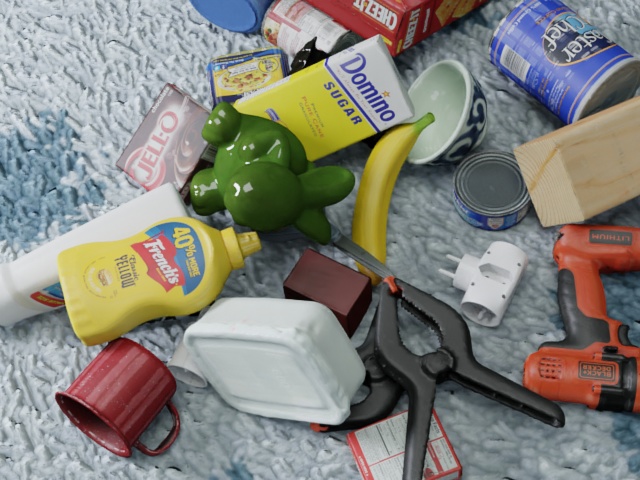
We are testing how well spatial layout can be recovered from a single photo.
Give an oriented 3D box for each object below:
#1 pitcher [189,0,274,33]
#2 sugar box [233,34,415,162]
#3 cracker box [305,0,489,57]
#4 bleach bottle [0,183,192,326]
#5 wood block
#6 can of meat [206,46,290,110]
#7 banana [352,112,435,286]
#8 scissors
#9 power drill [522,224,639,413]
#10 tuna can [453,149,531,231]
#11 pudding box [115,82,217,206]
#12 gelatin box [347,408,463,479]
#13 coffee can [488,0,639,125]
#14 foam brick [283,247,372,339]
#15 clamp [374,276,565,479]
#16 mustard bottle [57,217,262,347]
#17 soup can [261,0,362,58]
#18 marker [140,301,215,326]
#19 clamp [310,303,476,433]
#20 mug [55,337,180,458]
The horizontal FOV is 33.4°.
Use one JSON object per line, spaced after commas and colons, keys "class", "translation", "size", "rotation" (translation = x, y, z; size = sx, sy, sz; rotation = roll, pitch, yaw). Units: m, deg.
{"class": "pitcher", "translation": [-0.064, -0.379, 1.297], "size": [0.145, 0.149, 0.242], "rotation": [14, 65, 23]}
{"class": "sugar box", "translation": [0.004, -0.142, 1.149], "size": [0.176, 0.093, 0.048], "rotation": [-23, 17, 15]}
{"class": "cracker box", "translation": [0.097, -0.318, 1.257], "size": [0.164, 0.072, 0.213], "rotation": [36, 49, 23]}
{"class": "bleach bottle", "translation": [-0.248, 0.028, 1.104], "size": [0.250, 0.102, 0.068], "rotation": [-25, 69, -3]}
{"class": "wood block", "translation": [0.318, -0.095, 1.097], "size": [0.206, 0.091, 0.090], "rotation": [-23, 94, -15]}
{"class": "can of meat", "translation": [-0.078, -0.170, 1.225], "size": [0.102, 0.057, 0.084], "rotation": [-10, 57, -1]}
{"class": "banana", "translation": [0.065, -0.046, 1.130], "size": [0.037, 0.070, 0.198], "rotation": [24, 76, -25]}
{"class": "scissors", "translation": [-0.007, 0.001, 1.114], "size": [0.096, 0.016, 0.202], "rotation": [-31, 48, -5]}
{"class": "power drill", "translation": [0.295, 0.078, 1.040], "size": [0.184, 0.057, 0.187], "rotation": [5, 59, 8]}
{"class": "tuna can", "translation": [0.185, -0.053, 1.143], "size": [0.086, 0.034, 0.086], "rotation": [-2, 59, 3]}
{"class": "pudding box", "translation": [-0.159, -0.102, 1.174], "size": [0.090, 0.039, 0.113], "rotation": [36, 95, 22]}
{"class": "gelatin box", "translation": [0.079, 0.202, 0.999], "size": [0.089, 0.030, 0.073], "rotation": [-20, 58, -6]}
{"class": "coffee can", "translation": [0.271, -0.196, 1.183], "size": [0.102, 0.103, 0.140], "rotation": [-35, 62, -16]}
{"class": "foam brick", "translation": [0.009, 0.053, 1.082], "size": [0.078, 0.053, 0.051], "rotation": [26, 64, 18]}
{"class": "clamp", "translation": [0.122, 0.122, 1.004], "size": [0.164, 0.036, 0.210], "rotation": [-17, 62, -10]}
{"class": "mustard bottle", "translation": [-0.149, 0.029, 1.026], "size": [0.191, 0.058, 0.096], "rotation": [-18, 65, -5]}
{"class": "soup can", "translation": [-0.009, -0.240, 1.254], "size": [0.102, 0.068, 0.068], "rotation": [36, 68, 23]}
{"class": "marker", "translation": [-0.168, 0.077, 1.103], "size": [0.121, 0.020, 0.020], "rotation": [-9, 58, -1]}
{"class": "clamp", "translation": [0.065, 0.133, 1.039], "size": [0.120, 0.039, 0.171], "rotation": [33, 68, 26]}
{"class": "mug", "translation": [-0.183, 0.156, 1.023], "size": [0.117, 0.093, 0.081], "rotation": [43, 61, -7]}
